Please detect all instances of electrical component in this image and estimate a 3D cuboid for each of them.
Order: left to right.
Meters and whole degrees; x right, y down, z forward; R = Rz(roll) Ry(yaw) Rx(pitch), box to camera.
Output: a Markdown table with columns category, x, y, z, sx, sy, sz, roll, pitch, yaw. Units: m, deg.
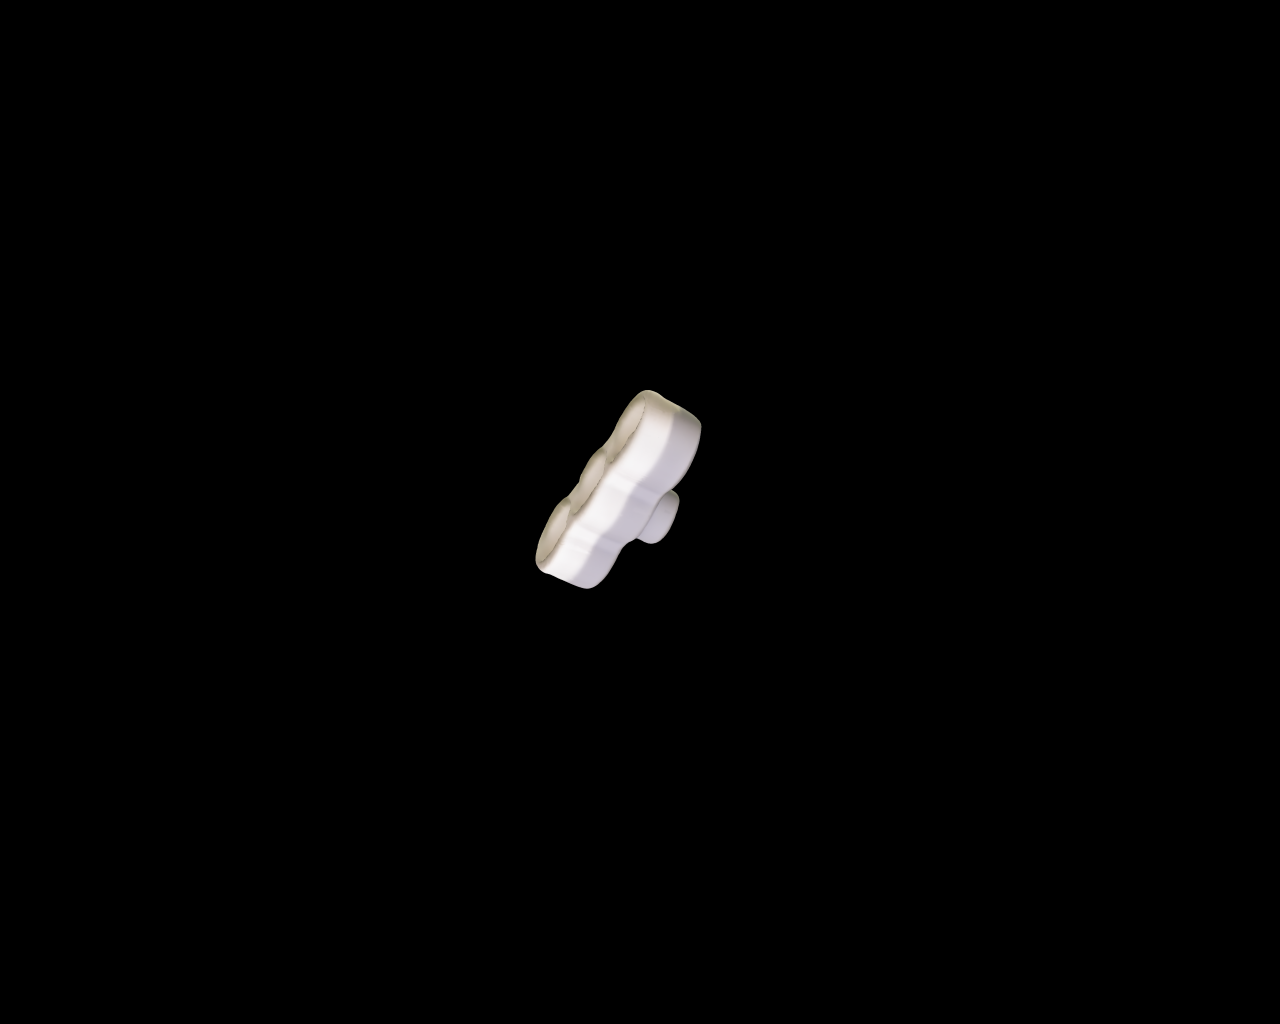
| category | x | y | z | sx | sy | sz | roll | pitch | yaw |
| --- | --- | --- | --- | --- | --- | --- | --- | --- | --- |
| electrical component | 0.001 | -0.003 | 0.650 | 0.074 | 0.138 | 0.052 | 27 | 32 | -18 |
